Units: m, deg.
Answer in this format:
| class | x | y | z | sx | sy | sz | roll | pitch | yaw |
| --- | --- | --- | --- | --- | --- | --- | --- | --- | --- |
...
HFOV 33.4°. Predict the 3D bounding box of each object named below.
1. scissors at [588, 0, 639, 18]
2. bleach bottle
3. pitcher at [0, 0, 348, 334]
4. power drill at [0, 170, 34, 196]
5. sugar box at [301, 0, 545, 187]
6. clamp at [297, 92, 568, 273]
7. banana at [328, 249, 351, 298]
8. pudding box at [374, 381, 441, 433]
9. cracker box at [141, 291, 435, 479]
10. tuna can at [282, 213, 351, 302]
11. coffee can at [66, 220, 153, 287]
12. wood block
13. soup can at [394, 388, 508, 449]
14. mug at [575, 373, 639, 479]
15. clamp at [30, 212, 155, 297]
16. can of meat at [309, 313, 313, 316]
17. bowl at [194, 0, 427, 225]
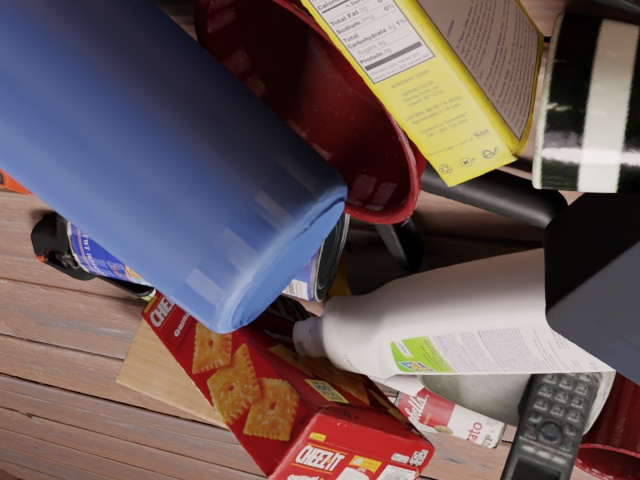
| class | x | y | z | sx | sy | sz | roll | pitch | yaw |
| --- | --- | --- | --- | --- | --- | --- | --- | --- | --- |
| scissors | 0.056 | -0.134 | 0.515 | 0.201 | 0.016 | 0.096 | 27 | 158 | -10 |
| bleach bottle | 0.093 | 0.056 | 0.755 | 0.251 | 0.068 | 0.102 | -7 | 140 | 27 |
| pitcher | -0.104 | -0.064 | 0.589 | 0.243 | 0.149 | 0.145 | 40 | 145 | 8 |
| power drill | -0.250 | -0.107 | 0.797 | 0.184 | 0.057 | 0.188 | 21 | 154 | 12 |
| sugar box | 0.029 | -0.115 | 0.445 | 0.048 | 0.093 | 0.176 | -23 | 124 | 36 |
| clamp | 0.044 | -0.051 | 0.677 | 0.209 | 0.036 | 0.165 | 38 | 150 | -26 |
| banana | 0.016 | 0.044 | 0.915 | 0.070 | 0.037 | 0.197 | 32 | 162 | 28 |
| pudding box | 0.066 | 0.162 | 1.116 | 0.114 | 0.039 | 0.090 | 0 | 148 | 38 |
| cracker box | -0.026 | 0.114 | 0.872 | 0.164 | 0.072 | 0.214 | 26 | -166 | -47 |
| tuna can | -0.005 | 0.001 | 0.772 | 0.034 | 0.086 | 0.086 | 15 | 156 | 12 |
| coffee can | -0.106 | -0.010 | 0.815 | 0.140 | 0.102 | 0.102 | 11 | 154 | 25 |
| wood block | -0.109 | 0.154 | 1.172 | 0.206 | 0.090 | 0.091 | 23 | 169 | -2 |
| soup can | 0.125 | 0.146 | 0.992 | 0.102 | 0.068 | 0.068 | 19 | 157 | 5 |
| mug | 0.264 | 0.155 | 0.867 | 0.117 | 0.081 | 0.093 | 32 | 155 | -22 |
| clamp | -0.241 | 0.003 | 1.039 | 0.172 | 0.039 | 0.120 | 6 | 136 | 46 |
| can of meat | -0.038 | 0.120 | 1.059 | 0.057 | 0.084 | 0.102 | 24 | 156 | -5 |
| bowl | 0.007 | -0.086 | 0.569 | 0.162 | 0.055 | 0.162 | 40 | 159 | 18 |
